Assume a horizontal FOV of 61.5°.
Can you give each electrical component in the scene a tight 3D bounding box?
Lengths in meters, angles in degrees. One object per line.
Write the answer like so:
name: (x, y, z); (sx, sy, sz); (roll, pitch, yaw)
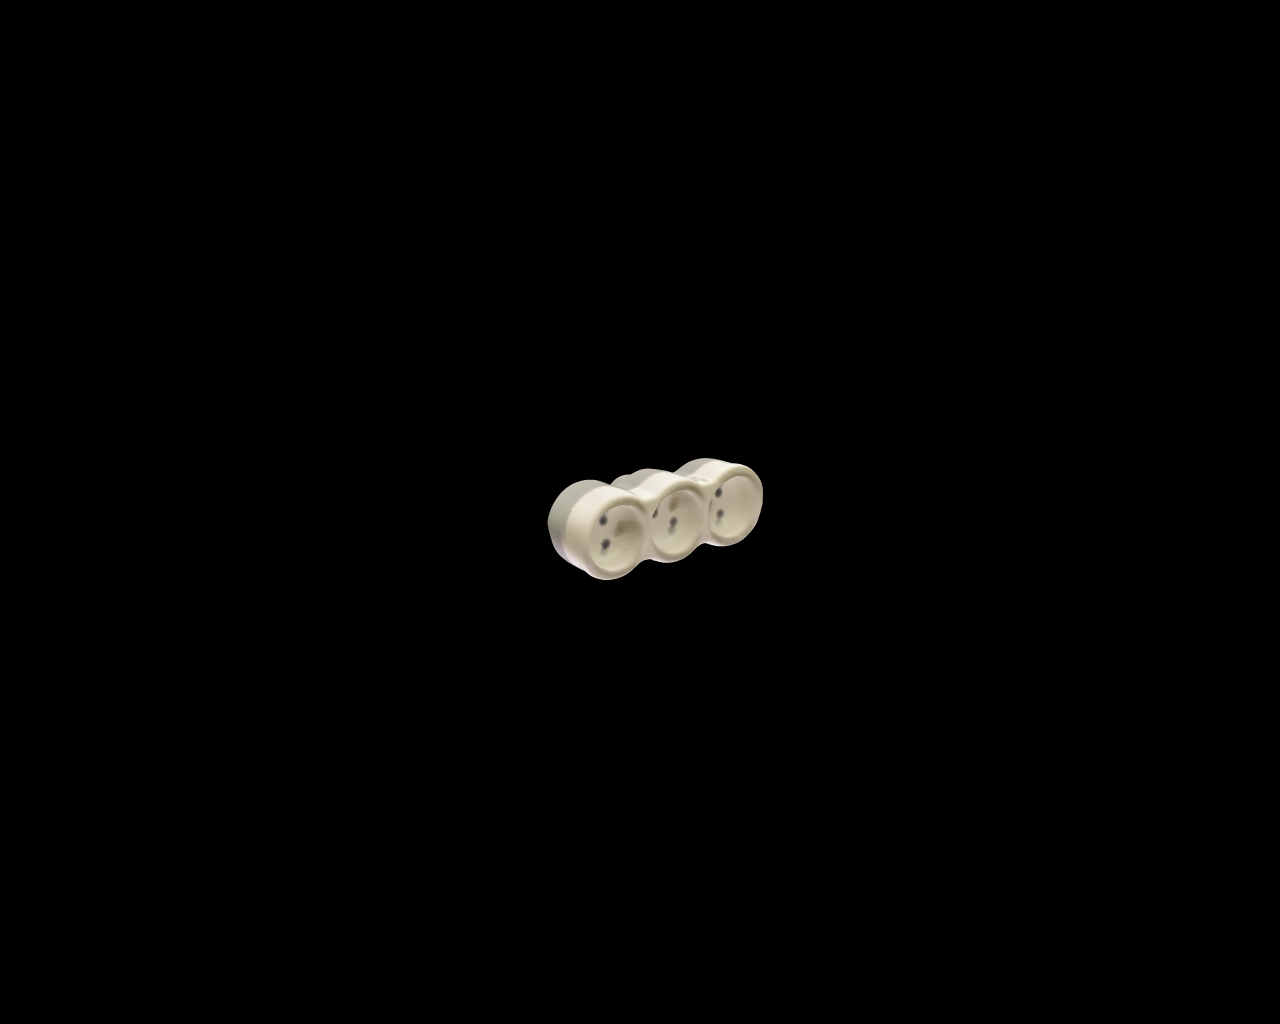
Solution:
electrical component: (0.001, -0.003, 0.650); (0.138, 0.052, 0.074); (-14, 22, -36)
